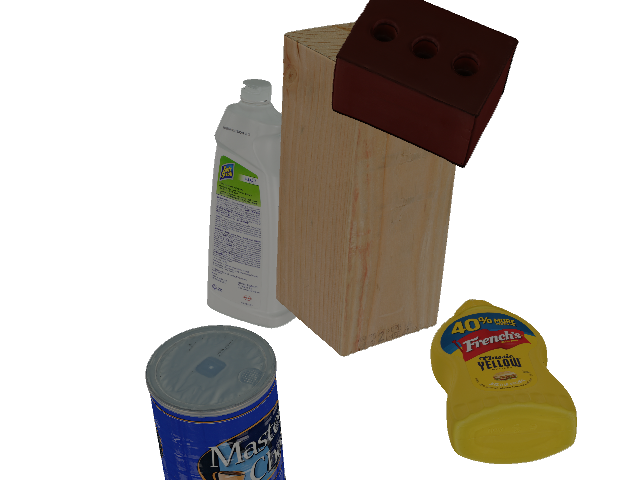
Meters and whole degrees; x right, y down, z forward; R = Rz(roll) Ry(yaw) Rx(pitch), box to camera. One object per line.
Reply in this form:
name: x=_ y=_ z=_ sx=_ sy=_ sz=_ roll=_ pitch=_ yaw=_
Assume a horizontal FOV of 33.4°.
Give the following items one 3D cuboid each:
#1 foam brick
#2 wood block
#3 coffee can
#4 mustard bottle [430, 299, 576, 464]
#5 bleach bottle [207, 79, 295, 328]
foam brick: x=0.051 y=-0.083 z=0.538 sx=0.078 sy=0.053 sz=0.051 roll=25 pitch=-22 yaw=12
wood block: x=0.031 y=-0.038 z=0.737 sx=0.090 sy=0.206 sz=0.091 roll=-15 pitch=34 yaw=-30
coffee can: x=-0.083 y=0.155 z=0.872 sx=0.103 sy=0.140 sz=0.103 roll=-2 pitch=34 yaw=1
mustard bottle: x=0.141 y=0.103 z=0.880 sx=0.096 sy=0.058 sz=0.191 roll=-7 pitch=26 yaw=0
bleach bottle: x=-0.066 y=-0.040 z=1.112 sx=0.103 sy=0.251 sz=0.068 roll=15 pitch=24 yaw=25
